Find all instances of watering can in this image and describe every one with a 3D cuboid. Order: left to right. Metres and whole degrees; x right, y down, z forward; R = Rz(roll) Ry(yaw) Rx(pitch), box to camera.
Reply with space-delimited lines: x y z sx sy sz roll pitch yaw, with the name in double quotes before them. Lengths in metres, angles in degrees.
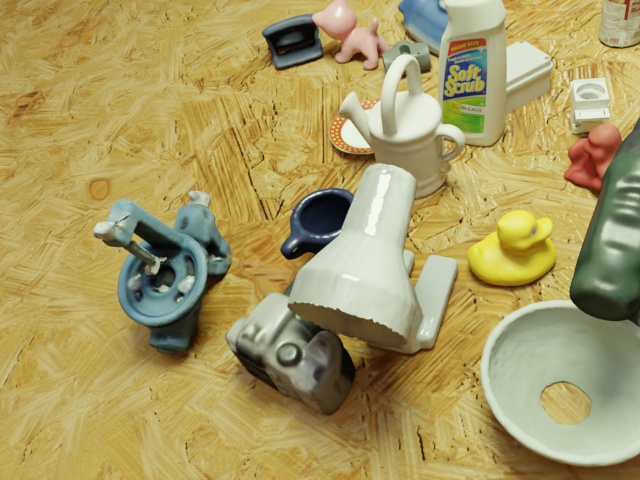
"watering can" 0.107 -0.155 0.769 0.172 0.194 0.101 -1 51 17

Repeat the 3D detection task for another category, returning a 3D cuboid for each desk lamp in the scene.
"desk lamp" 0.065 0.038 0.609 0.117 0.214 0.203 10 55 24

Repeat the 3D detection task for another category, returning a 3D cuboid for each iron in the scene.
"iron" 0.231 -0.398 0.967 0.119 0.142 0.257 -29 49 -7

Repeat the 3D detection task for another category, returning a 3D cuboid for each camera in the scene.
"camera" -0.020 0.102 0.658 0.142 0.101 0.137 22 61 31

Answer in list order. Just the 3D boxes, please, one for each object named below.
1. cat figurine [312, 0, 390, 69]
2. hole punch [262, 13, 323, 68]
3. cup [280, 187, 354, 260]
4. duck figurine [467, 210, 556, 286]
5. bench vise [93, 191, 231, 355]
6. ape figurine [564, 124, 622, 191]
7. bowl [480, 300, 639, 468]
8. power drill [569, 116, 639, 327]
"cat figurine" 0.054 -0.378 1.020 0.127 0.118 0.067 21 60 30
"hole punch" -0.056 -0.394 1.086 0.108 0.091 0.101 -15 49 5
"cup" 0.007 0.003 0.735 0.118 0.095 0.091 -39 51 -16
"duck figurine" 0.225 0.002 0.675 0.104 0.086 0.077 -12 49 7
"bench vise" -0.201 0.008 0.711 0.121 0.220 0.207 -13 49 7
"ape figurine" 0.354 -0.108 0.723 0.076 0.092 0.078 -9 50 10
"bowl" 0.242 0.146 0.558 0.167 0.075 0.167 -8 50 10
"power drill" 0.304 0.000 0.571 0.075 0.209 0.230 17 58 28
